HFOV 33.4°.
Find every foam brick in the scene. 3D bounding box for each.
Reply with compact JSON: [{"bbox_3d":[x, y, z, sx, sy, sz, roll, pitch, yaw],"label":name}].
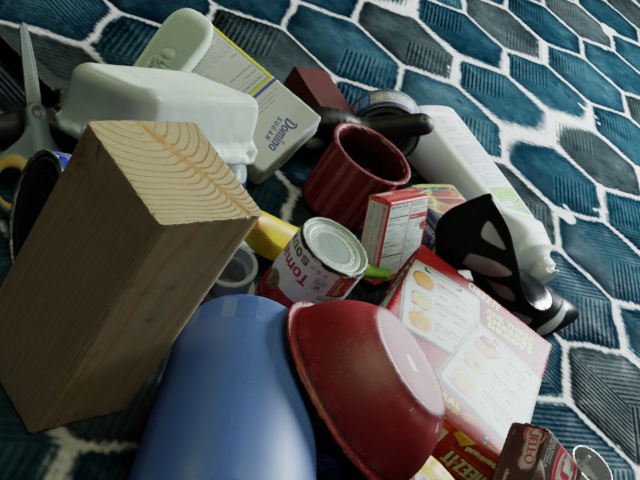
[{"bbox_3d":[-0.007,-0.152,1.218,0.052,0.051,0.078,4,45,-40],"label":"foam brick"}]

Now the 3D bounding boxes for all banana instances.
[{"bbox_3d":[-0.018,0.004,0.986,0.197,0.070,0.037,19,69,-46],"label":"banana"}]

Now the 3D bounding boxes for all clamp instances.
[{"bbox_3d":[-0.237,-0.109,0.954,0.209,0.036,0.164,26,43,-23],"label":"clamp"},{"bbox_3d":[0.036,-0.117,1.160,0.171,0.120,0.039,10,56,-30],"label":"clamp"}]

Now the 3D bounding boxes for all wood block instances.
[{"bbox_3d":[-0.140,0.026,0.715,0.090,0.206,0.091,-7,52,-48],"label":"wood block"}]

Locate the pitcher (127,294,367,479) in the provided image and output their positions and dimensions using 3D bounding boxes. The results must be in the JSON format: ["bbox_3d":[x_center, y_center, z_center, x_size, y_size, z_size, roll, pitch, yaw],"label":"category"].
[{"bbox_3d":[-0.051,0.150,0.720,0.149,0.145,0.242,59,19,-28],"label":"pitcher"}]

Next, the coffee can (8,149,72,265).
[{"bbox_3d":[-0.159,-0.009,0.840,0.140,0.103,0.103,9,41,-36],"label":"coffee can"}]

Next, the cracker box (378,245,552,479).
[{"bbox_3d":[0.114,0.118,0.969,0.164,0.072,0.213,38,31,-1],"label":"cracker box"}]

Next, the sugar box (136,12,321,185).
[{"bbox_3d":[-0.095,-0.146,1.097,0.176,0.048,0.093,43,67,6],"label":"sugar box"}]

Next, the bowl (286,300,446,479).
[{"bbox_3d":[0.044,0.101,0.779,0.162,0.055,0.162,51,17,-23],"label":"bowl"}]

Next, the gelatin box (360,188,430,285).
[{"bbox_3d":[0.072,-0.005,1.071,0.030,0.089,0.073,22,21,34],"label":"gelatin box"}]

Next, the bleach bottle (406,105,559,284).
[{"bbox_3d":[0.191,-0.050,1.269,0.102,0.068,0.251,-8,55,-49],"label":"bleach bottle"}]

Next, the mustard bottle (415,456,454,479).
[{"bbox_3d":[0.037,0.221,0.773,0.096,0.058,0.191,51,34,11],"label":"mustard bottle"}]

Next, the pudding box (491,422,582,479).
[{"bbox_3d":[0.164,0.213,0.841,0.090,0.039,0.113,47,61,-46],"label":"pudding box"}]

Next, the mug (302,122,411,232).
[{"bbox_3d":[0.043,-0.062,1.121,0.117,0.082,0.093,1,47,-43],"label":"mug"}]

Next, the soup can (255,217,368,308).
[{"bbox_3d":[-0.013,0.038,0.920,0.068,0.102,0.068,25,35,-20],"label":"soup can"}]

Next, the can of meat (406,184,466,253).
[{"bbox_3d":[0.133,-0.015,1.173,0.101,0.058,0.084,-2,46,-45],"label":"can of meat"}]

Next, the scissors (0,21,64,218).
[{"bbox_3d":[-0.253,-0.096,0.891,0.096,0.016,0.202,-13,73,-45],"label":"scissors"}]

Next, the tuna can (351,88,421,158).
[{"bbox_3d":[0.075,-0.130,1.236,0.086,0.086,0.033,25,35,-19],"label":"tuna can"}]
